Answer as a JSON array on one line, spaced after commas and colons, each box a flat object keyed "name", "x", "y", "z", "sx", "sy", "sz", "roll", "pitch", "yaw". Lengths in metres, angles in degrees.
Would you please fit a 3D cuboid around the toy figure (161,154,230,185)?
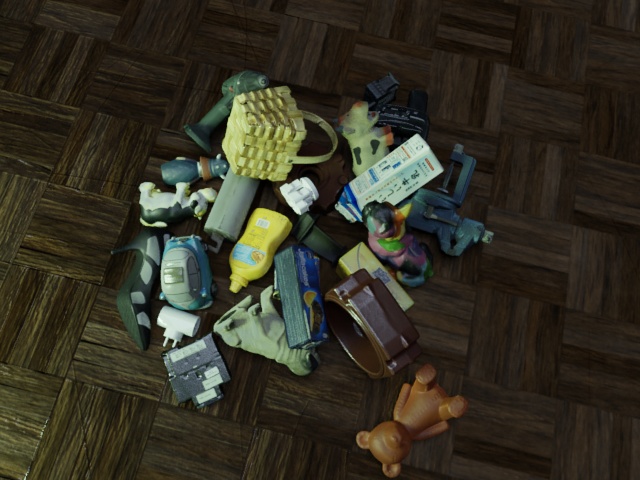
[{"name": "toy figure", "x": -0.282, "y": -0.161, "z": 1.225, "sx": 0.154, "sy": 0.064, "sz": 0.058, "roll": -9, "pitch": 35, "yaw": -11}]

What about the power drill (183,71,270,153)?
[{"name": "power drill", "x": -0.212, "y": -0.297, "z": 1.207, "sx": 0.086, "sy": 0.232, "sz": 0.207, "roll": 36, "pitch": 93, "yaw": -26}]

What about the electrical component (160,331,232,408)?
[{"name": "electrical component", "x": -0.243, "y": 0.264, "z": 1.077, "sx": 0.115, "sy": 0.058, "sz": 0.134, "roll": -21, "pitch": 88, "yaw": -8}]

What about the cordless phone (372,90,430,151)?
[{"name": "cordless phone", "x": 0.195, "y": -0.305, "z": 1.297, "sx": 0.147, "sy": 0.088, "sz": 0.184, "roll": 12, "pitch": 60, "yaw": 2}]

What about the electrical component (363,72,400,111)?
[{"name": "electrical component", "x": 0.133, "y": -0.344, "z": 1.299, "sx": 0.119, "sy": 0.074, "sz": 0.048, "roll": -34, "pitch": 76, "yaw": -9}]

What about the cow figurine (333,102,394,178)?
[{"name": "cow figurine", "x": 0.100, "y": -0.216, "z": 1.202, "sx": 0.127, "sy": 0.194, "sz": 0.086, "roll": -9, "pitch": 35, "yaw": 1}]

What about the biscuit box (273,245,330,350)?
[{"name": "biscuit box", "x": -0.038, "y": 0.111, "z": 1.065, "sx": 0.059, "sy": 0.063, "sz": 0.203, "roll": 15, "pitch": 55, "yaw": -45}]

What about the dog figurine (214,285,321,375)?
[{"name": "dog figurine", "x": -0.109, "y": 0.213, "z": 1.100, "sx": 0.190, "sy": 0.172, "sz": 0.121, "roll": 56, "pitch": 40, "yaw": -11}]

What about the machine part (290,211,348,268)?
[{"name": "machine part", "x": -0.002, "y": -0.004, "z": 1.184, "sx": 0.139, "sy": 0.039, "sz": 0.084, "roll": 42, "pitch": 112, "yaw": 2}]

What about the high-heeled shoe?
[{"name": "high-heeled shoe", "x": -0.355, "y": 0.098, "z": 1.145, "sx": 0.145, "sy": 0.086, "sz": 0.248, "roll": -14, "pitch": 90, "yaw": -39}]

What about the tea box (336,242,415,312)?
[{"name": "tea box", "x": 0.113, "y": 0.098, "z": 1.137, "sx": 0.068, "sy": 0.098, "sz": 0.170, "roll": -36, "pitch": 75, "yaw": -14}]

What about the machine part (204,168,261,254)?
[{"name": "machine part", "x": -0.191, "y": -0.083, "z": 1.194, "sx": 0.079, "sy": 0.079, "sz": 0.243, "roll": 17, "pitch": 71, "yaw": 3}]

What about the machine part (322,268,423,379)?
[{"name": "machine part", "x": 0.092, "y": 0.167, "z": 1.050, "sx": 0.087, "sy": 0.201, "sz": 0.201, "roll": -34, "pitch": 84, "yaw": -21}]

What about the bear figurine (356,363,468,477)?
[{"name": "bear figurine", "x": 0.172, "y": 0.353, "z": 1.042, "sx": 0.196, "sy": 0.131, "sz": 0.120, "roll": -35, "pitch": 68, "yaw": -19}]

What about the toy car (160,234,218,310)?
[{"name": "toy car", "x": -0.279, "y": 0.072, "z": 1.104, "sx": 0.109, "sy": 0.103, "sz": 0.161, "roll": -3, "pitch": 96, "yaw": 7}]

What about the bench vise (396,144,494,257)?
[{"name": "bench vise", "x": 0.293, "y": -0.090, "z": 1.186, "sx": 0.224, "sy": 0.128, "sz": 0.240, "roll": 19, "pitch": 90, "yaw": 23}]

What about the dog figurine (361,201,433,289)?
[{"name": "dog figurine", "x": 0.165, "y": 0.003, "z": 1.109, "sx": 0.192, "sy": 0.219, "sz": 0.108, "roll": 41, "pitch": 78, "yaw": 11}]

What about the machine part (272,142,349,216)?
[{"name": "machine part", "x": -0.022, "y": -0.140, "z": 1.232, "sx": 0.179, "sy": 0.056, "sz": 0.179, "roll": 0, "pitch": 72, "yaw": -1}]

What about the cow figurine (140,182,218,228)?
[{"name": "cow figurine", "x": -0.312, "y": -0.075, "z": 1.189, "sx": 0.167, "sy": 0.068, "sz": 0.098, "roll": 1, "pitch": 74, "yaw": -1}]
